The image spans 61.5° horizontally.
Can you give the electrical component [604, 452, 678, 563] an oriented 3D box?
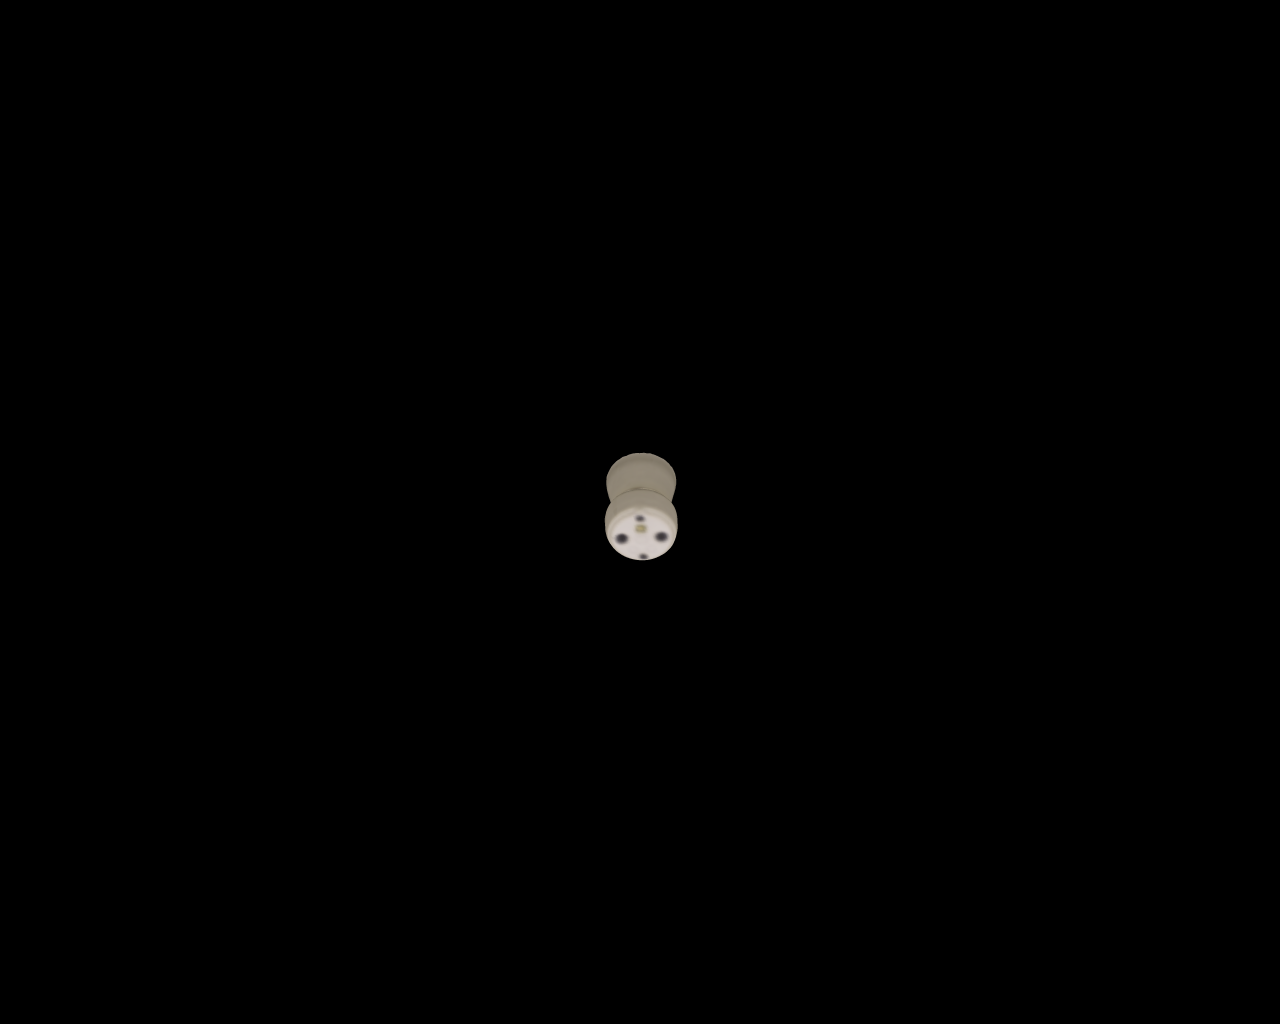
[{"bbox_3d":[0.001,-0.003,0.650,0.045,0.044,0.055,0,40,0],"label":"electrical component"}]
